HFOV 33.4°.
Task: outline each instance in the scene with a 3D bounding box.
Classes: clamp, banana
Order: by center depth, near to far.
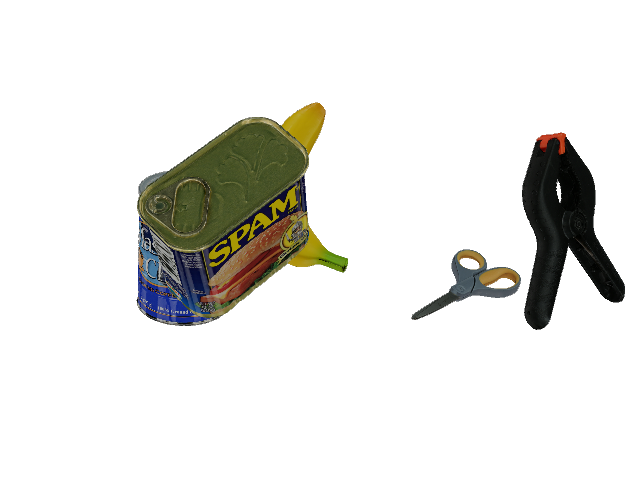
[{"bbox_3d":[-0.022,-0.045,0.917,0.069,0.198,0.037,2,-40,-11],"label":"banana"},{"bbox_3d":[0.211,-0.006,0.948,0.120,0.171,0.039,-25,10,-39],"label":"clamp"}]

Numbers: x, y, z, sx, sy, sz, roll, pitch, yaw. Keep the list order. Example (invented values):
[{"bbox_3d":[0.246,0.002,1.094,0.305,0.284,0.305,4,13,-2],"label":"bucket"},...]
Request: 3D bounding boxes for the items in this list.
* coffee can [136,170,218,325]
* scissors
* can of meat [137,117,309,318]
[{"bbox_3d":[-0.147,0.007,1.161,0.103,0.140,0.103,4,26,-2],"label":"coffee can"},{"bbox_3d":[0.158,0.050,1.286,0.201,0.016,0.096,-9,39,-37],"label":"scissors"},{"bbox_3d":[-0.054,-0.011,0.648,0.102,0.057,0.084,-38,-27,-21],"label":"can of meat"}]
